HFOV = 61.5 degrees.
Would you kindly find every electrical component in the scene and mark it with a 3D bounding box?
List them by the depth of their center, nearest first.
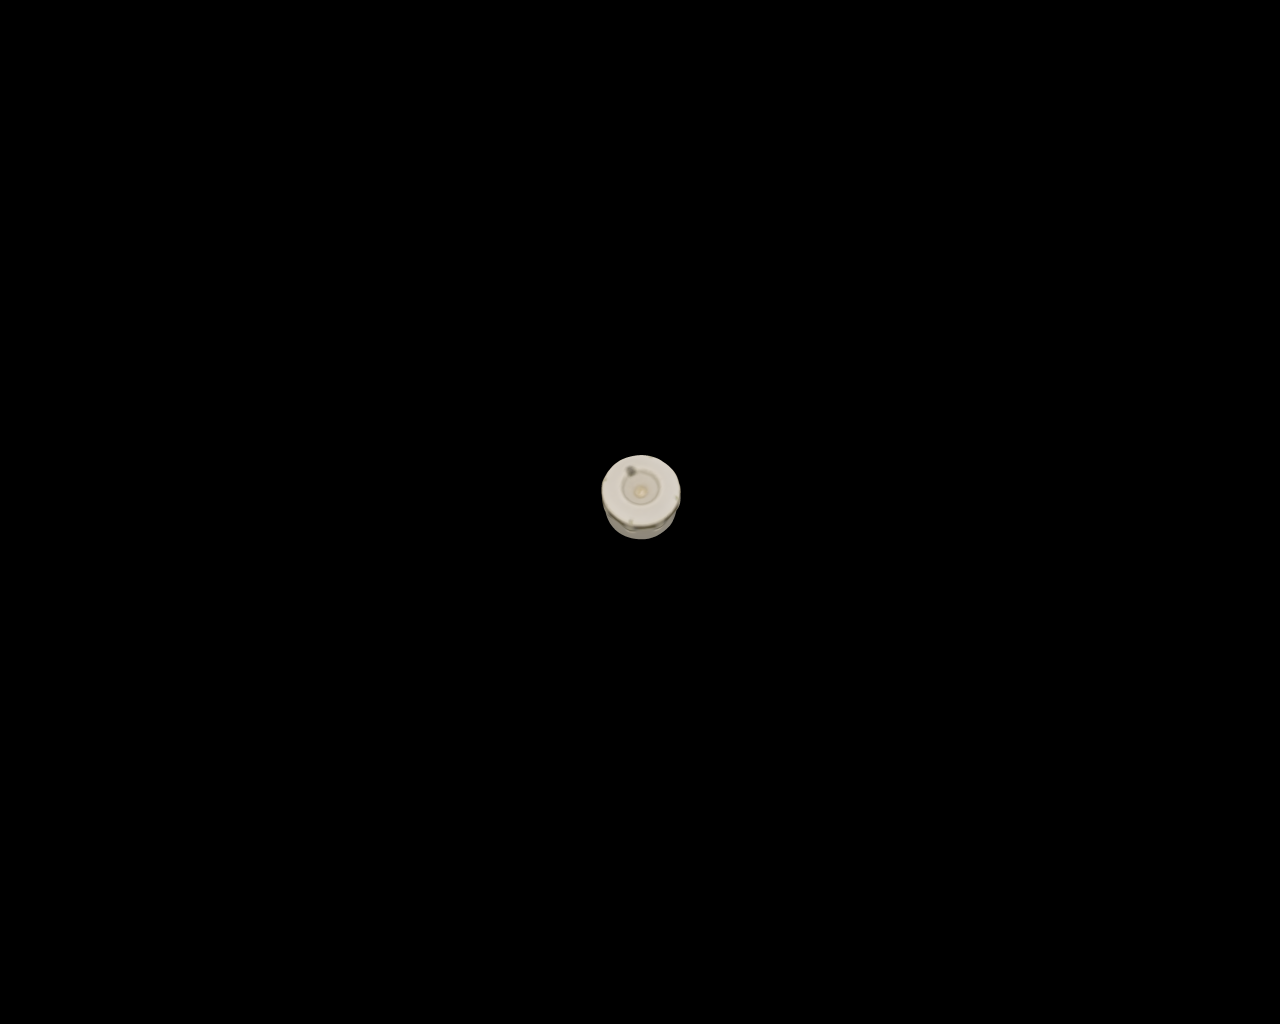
[{"bbox_3d":[0.001,-0.003,0.650,0.048,0.048,0.062,0,-23,0],"label":"electrical component"}]
